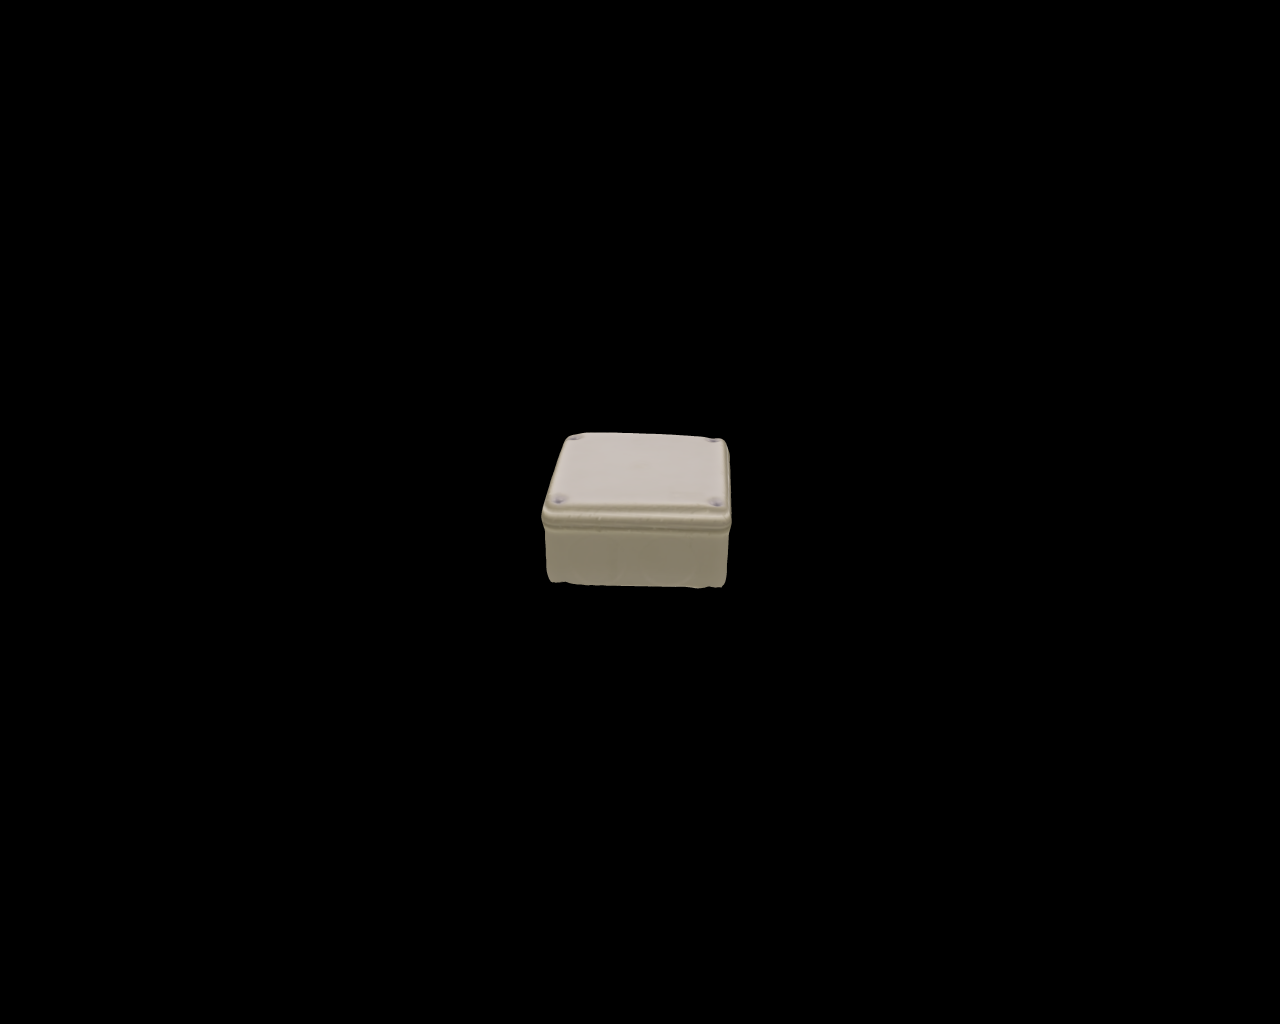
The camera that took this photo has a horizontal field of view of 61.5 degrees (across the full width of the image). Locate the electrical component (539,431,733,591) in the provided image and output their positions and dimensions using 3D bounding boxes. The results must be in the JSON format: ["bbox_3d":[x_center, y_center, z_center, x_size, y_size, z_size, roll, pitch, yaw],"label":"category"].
[{"bbox_3d":[0.001,-0.003,0.650,0.109,0.056,0.109,2,27,3],"label":"electrical component"}]
